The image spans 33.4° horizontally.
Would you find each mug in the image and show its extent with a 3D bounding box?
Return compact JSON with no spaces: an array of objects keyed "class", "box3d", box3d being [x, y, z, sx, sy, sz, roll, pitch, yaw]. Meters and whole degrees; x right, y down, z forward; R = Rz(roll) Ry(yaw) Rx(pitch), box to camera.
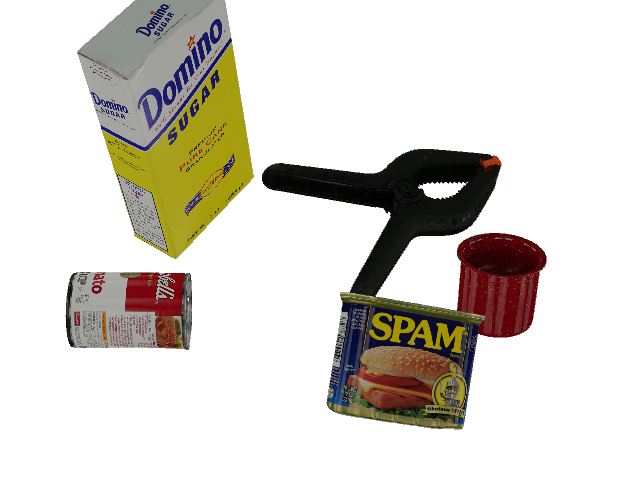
[{"class":"mug","box3d":[0.186,0.043,1.140,0.093,0.081,0.117,-5,30,-10]}]

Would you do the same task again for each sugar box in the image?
[{"class":"sugar box","box3d":[-0.093,-0.077,0.691,0.048,0.093,0.176,29,-29,20]}]

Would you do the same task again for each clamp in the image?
[{"class":"clamp","box3d":[0.073,-0.025,0.927,0.209,0.165,0.036,-14,-37,-19]}]

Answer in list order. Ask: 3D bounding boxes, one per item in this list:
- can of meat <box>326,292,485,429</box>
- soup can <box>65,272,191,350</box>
[{"class":"can of meat","box3d":[0.059,0.086,0.757,0.102,0.084,0.057,10,-4,-12]},{"class":"soup can","box3d":[-0.166,0.061,0.934,0.102,0.068,0.068,1,0,-2]}]
